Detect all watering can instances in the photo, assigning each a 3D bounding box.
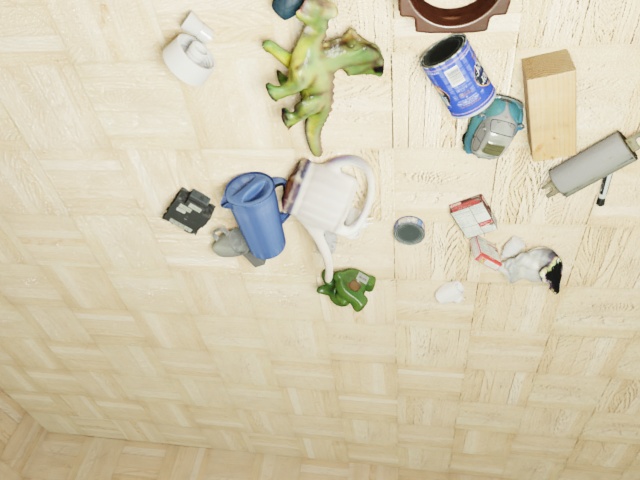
[{"bbox_3d":[0.004,-0.067,1.328,0.224,0.343,0.105,22,17,-3],"label":"watering can"}]

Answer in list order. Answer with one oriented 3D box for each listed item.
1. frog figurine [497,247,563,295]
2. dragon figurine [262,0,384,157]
[{"bbox_3d":[0.579,0.072,1.426,0.136,0.123,0.160,17,1,-37],"label":"frog figurine"},{"bbox_3d":[0.022,-0.343,1.109,0.242,0.125,0.402,-14,-34,16],"label":"dragon figurine"}]
